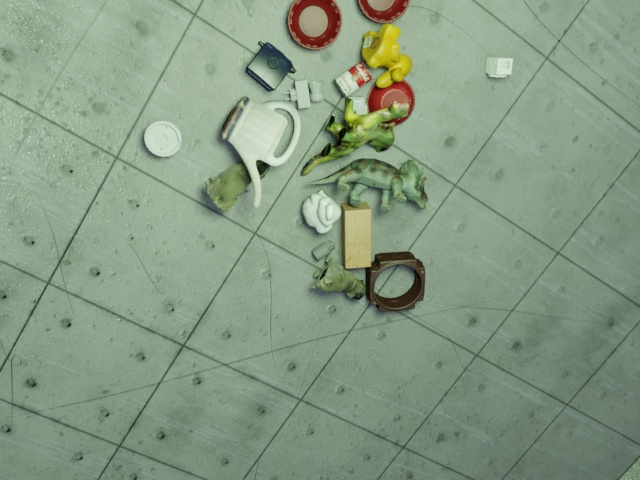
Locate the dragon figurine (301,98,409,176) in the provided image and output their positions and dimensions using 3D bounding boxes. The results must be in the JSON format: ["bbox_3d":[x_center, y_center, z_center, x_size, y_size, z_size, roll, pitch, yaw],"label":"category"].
[{"bbox_3d":[0.128,-0.308,1.612,0.242,0.125,0.403,7,149,-31],"label":"dragon figurine"}]

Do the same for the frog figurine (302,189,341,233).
[{"bbox_3d":[0.005,-0.084,1.668,0.123,0.162,0.135,-7,110,-3],"label":"frog figurine"}]

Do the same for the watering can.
[{"bbox_3d":[-0.197,-0.289,1.563,0.224,0.103,0.352,27,75,-9],"label":"watering can"}]
